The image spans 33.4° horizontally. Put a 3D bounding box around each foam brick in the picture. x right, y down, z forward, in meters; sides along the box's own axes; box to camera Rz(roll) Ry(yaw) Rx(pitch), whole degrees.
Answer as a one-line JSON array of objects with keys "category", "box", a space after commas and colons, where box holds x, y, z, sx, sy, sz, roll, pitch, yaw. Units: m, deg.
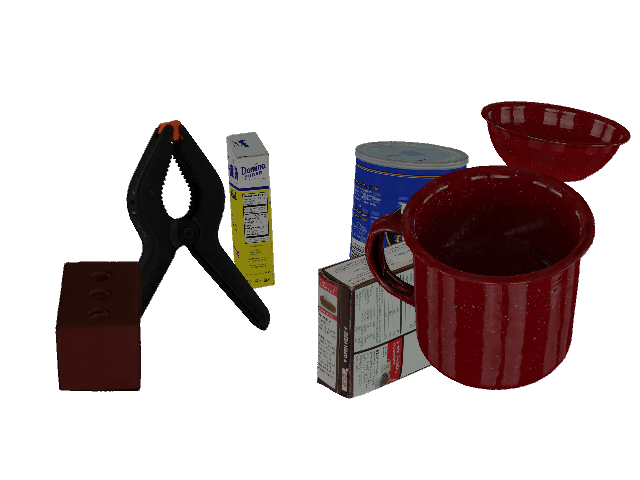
[{"category": "foam brick", "box": [-0.144, 0.056, 0.701, 0.053, 0.051, 0.078, 0, 31, -10]}]

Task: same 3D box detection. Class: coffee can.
[{"category": "coffee can", "box": [0.079, -0.014, 0.984, 0.103, 0.140, 0.103, 3, 15, -1]}]

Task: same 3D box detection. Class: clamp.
[{"category": "clamp", "box": [-0.118, -0.002, 0.970, 0.164, 0.210, 0.036, 0, 0, -34]}]

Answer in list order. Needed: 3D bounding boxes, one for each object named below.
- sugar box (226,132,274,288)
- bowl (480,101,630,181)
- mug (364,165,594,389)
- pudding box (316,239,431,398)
[{"category": "sugar box", "box": [-0.088, -0.037, 1.331, 0.048, 0.176, 0.093, -9, 24, -11]}, {"category": "bowl", "box": [0.252, -0.105, 1.169, 0.162, 0.055, 0.162, 6, 23, -3]}, {"category": "mug", "box": [0.077, 0.019, 0.547, 0.117, 0.081, 0.093, 12, 42, 21]}, {"category": "pudding box", "box": [0.051, 0.051, 0.748, 0.113, 0.090, 0.039, -19, 30, -37]}]
